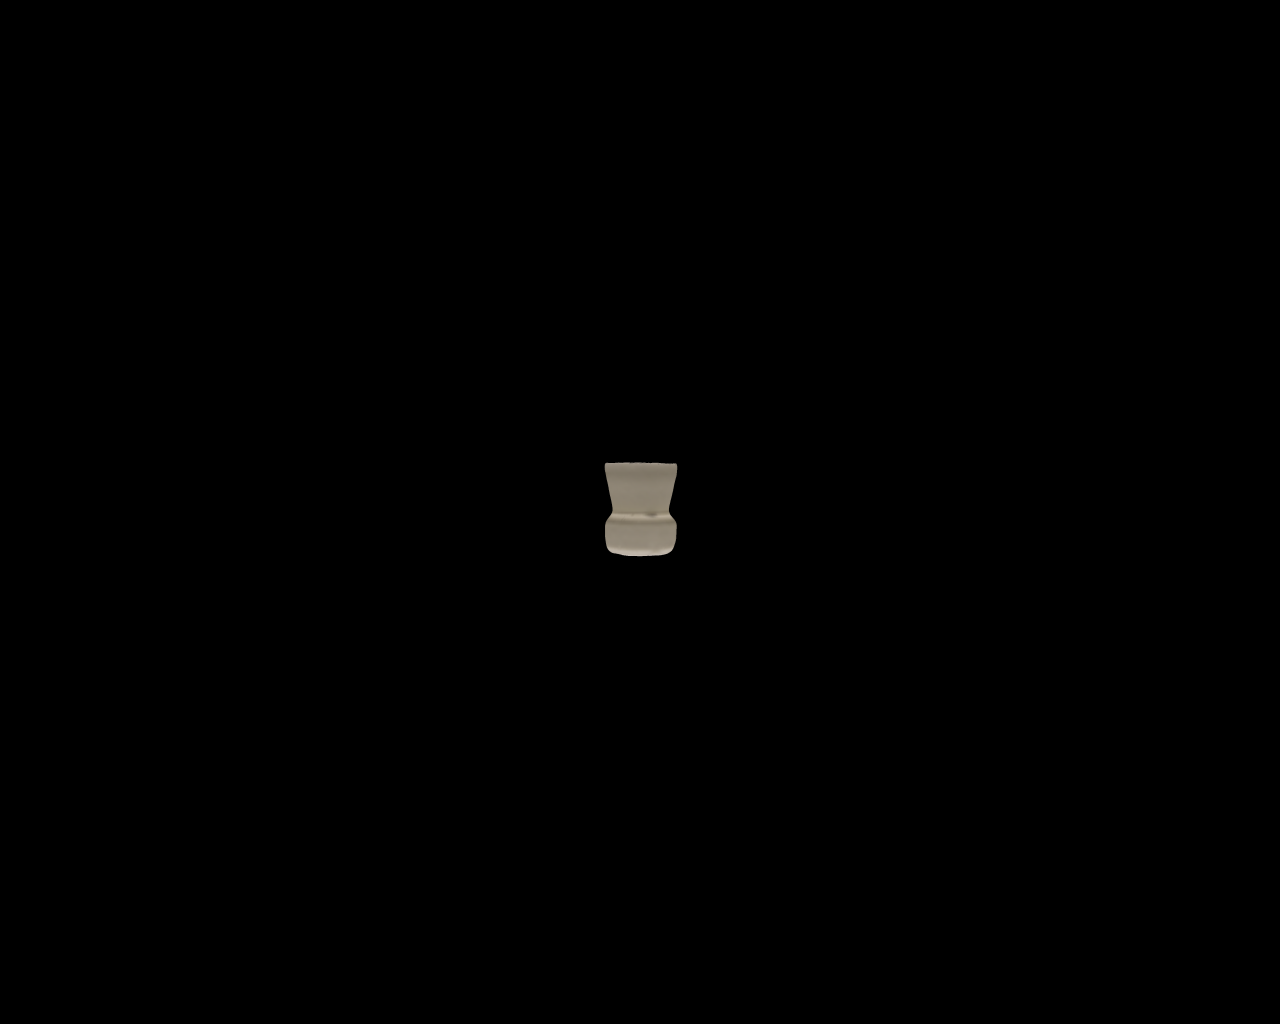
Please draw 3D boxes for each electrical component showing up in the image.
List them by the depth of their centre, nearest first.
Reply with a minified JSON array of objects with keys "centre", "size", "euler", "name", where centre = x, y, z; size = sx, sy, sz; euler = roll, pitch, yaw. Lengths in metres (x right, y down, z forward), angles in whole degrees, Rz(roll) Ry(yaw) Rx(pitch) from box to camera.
[{"centre":[0.001,-0.003,0.650],"size":[0.045,0.055,0.045],"euler":[0,3,0],"name":"electrical component"}]
